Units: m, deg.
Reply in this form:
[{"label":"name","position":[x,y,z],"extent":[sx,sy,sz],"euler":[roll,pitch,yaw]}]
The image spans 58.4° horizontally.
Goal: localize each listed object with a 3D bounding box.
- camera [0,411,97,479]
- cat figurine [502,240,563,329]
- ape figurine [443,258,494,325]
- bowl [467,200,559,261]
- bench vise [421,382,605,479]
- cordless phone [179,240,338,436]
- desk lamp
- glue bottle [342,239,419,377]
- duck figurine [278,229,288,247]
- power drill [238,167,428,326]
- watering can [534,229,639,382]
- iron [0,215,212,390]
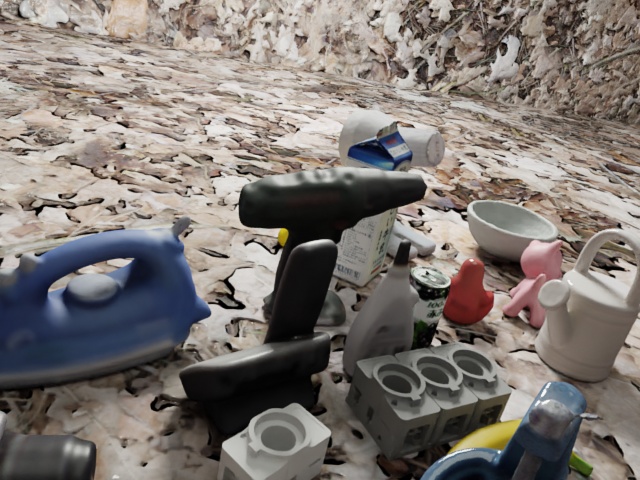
[{"label":"camera","position":[-0.230,0.175,0.390],"extent":[0.137,0.101,0.143],"euler":[5,26,-15]},{"label":"cat figurine","position":[0.333,0.053,0.872],"extent":[0.067,0.118,0.128],"euler":[20,27,17]},{"label":"ape figurine","position":[0.211,0.068,0.816],"extent":[0.077,0.092,0.076],"euler":[26,29,27]},{"label":"bowl","position":[0.343,-0.009,1.053],"extent":[0.167,0.075,0.167],"euler":[10,25,-5]},{"label":"bench vise","position":[0.138,0.172,0.421],"extent":[0.121,0.220,0.208],"euler":[18,26,12]},{"label":"cordless phone","position":[-0.054,0.083,0.559],"extent":[0.148,0.185,0.093],"euler":[-11,34,-39]},{"label":"desk lamp","position":[0.124,-0.104,0.989],"extent":[0.202,0.213,0.118],"euler":[31,31,35]},{"label":"glue bottle","position":[0.077,0.077,0.643],"extent":[0.078,0.173,0.037],"euler":[0,28,-24]},{"label":"duck figurine","position":[-0.012,-0.030,0.926],"extent":[0.105,0.086,0.077],"euler":[4,27,-17]},{"label":"power drill","position":[0.007,0.003,0.724],"extent":[0.230,0.208,0.075],"euler":[4,27,-16]},{"label":"watering can","position":[0.355,0.079,0.738],"extent":[0.100,0.194,0.173],"euler":[31,31,35]},{"label":"iron","position":[-0.240,0.054,0.586],"extent":[0.259,0.141,0.118],"euler":[-13,35,-42]}]
